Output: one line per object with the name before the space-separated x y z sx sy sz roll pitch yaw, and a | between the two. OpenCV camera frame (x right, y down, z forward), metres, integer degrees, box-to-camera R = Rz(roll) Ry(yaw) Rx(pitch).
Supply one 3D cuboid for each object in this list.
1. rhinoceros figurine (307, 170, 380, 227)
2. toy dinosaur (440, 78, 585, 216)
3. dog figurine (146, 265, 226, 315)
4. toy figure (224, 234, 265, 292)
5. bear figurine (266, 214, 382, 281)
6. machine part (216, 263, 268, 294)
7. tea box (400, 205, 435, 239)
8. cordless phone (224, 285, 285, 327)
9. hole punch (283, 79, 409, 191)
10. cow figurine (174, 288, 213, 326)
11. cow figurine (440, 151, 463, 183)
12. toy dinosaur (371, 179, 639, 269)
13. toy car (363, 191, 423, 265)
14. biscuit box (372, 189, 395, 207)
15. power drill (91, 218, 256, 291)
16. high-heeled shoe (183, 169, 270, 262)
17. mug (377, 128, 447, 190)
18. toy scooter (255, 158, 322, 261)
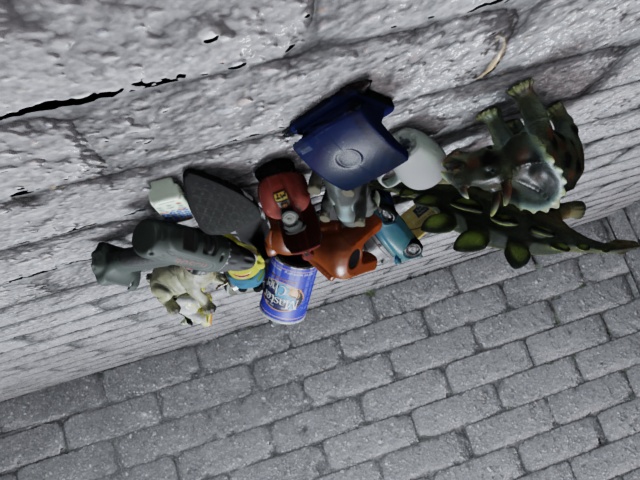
rhinoceros figurine | 0.041 -0.080 0.833 0.073 0.112 0.190 2 157 19
toy dinosaur | 0.354 -0.130 0.853 0.405 0.192 0.131 -4 164 -44
dog figurine | -0.272 0.047 1.038 0.172 0.121 0.190 -2 142 -1
toy figure | -0.151 0.039 1.049 0.082 0.089 0.180 -21 153 -8
bear figurine | -0.005 -0.002 0.969 0.196 0.120 0.132 21 -148 34
machine part | -0.124 0.050 1.189 0.243 0.079 0.079 -27 167 5
tea box | 0.220 -0.042 1.215 0.170 0.068 0.098 -36 174 -18
cordless phone | -0.154 0.126 1.287 0.146 0.184 0.089 -8 168 -41
hole punch | 0.037 -0.125 0.676 0.142 0.092 0.115 -22 164 35
cow figurine | -0.290 0.145 1.186 0.098 0.068 0.167 2 147 2
cow figurine | 0.296 -0.117 1.082 0.195 0.085 0.127 -9 159 -44
toy dinosaur | 0.267 -0.047 0.896 0.472 0.105 0.198 18 -156 28
toy car | 0.118 -0.010 1.018 0.103 0.109 0.161 -40 123 8
biscuit box | 0.105 -0.050 1.163 0.063 0.059 0.202 -14 168 -13
power drill | -0.245 0.033 0.875 0.207 0.086 0.232 -6 165 24
high-heeled shoe | -0.143 -0.060 0.828 0.086 0.145 0.248 -31 138 1
mug | 0.134 -0.126 0.834 0.110 0.081 0.107 -27 156 18
toy scooter | -0.042 -0.039 0.824 0.075 0.135 0.183 -17 167 4
